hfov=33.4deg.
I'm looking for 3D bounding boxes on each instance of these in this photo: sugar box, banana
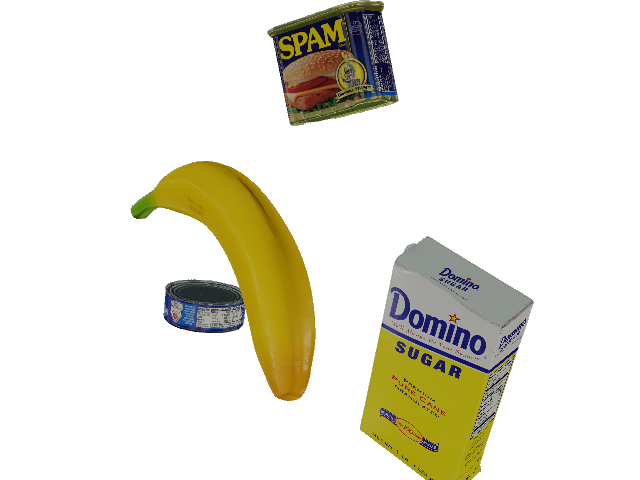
[{"bbox_3d":[0.085,0.093,0.764,0.093,0.176,0.048,33,47,28],"label":"sugar box"},{"bbox_3d":[-0.046,0.006,0.602,0.037,0.070,0.198,10,25,-39],"label":"banana"}]

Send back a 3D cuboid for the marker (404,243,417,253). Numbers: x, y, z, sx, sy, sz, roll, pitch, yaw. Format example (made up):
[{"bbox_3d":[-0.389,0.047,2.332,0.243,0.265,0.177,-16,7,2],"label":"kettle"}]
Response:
[{"bbox_3d":[0.096,0.035,1.010,0.020,0.020,0.121,0,23,-3],"label":"marker"}]

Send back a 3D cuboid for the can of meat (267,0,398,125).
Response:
[{"bbox_3d":[0.011,-0.148,0.904,0.102,0.084,0.057,-10,2,36],"label":"can of meat"}]

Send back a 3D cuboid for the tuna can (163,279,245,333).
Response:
[{"bbox_3d":[-0.120,0.068,1.114,0.086,0.034,0.086,7,12,-2],"label":"tuna can"}]
